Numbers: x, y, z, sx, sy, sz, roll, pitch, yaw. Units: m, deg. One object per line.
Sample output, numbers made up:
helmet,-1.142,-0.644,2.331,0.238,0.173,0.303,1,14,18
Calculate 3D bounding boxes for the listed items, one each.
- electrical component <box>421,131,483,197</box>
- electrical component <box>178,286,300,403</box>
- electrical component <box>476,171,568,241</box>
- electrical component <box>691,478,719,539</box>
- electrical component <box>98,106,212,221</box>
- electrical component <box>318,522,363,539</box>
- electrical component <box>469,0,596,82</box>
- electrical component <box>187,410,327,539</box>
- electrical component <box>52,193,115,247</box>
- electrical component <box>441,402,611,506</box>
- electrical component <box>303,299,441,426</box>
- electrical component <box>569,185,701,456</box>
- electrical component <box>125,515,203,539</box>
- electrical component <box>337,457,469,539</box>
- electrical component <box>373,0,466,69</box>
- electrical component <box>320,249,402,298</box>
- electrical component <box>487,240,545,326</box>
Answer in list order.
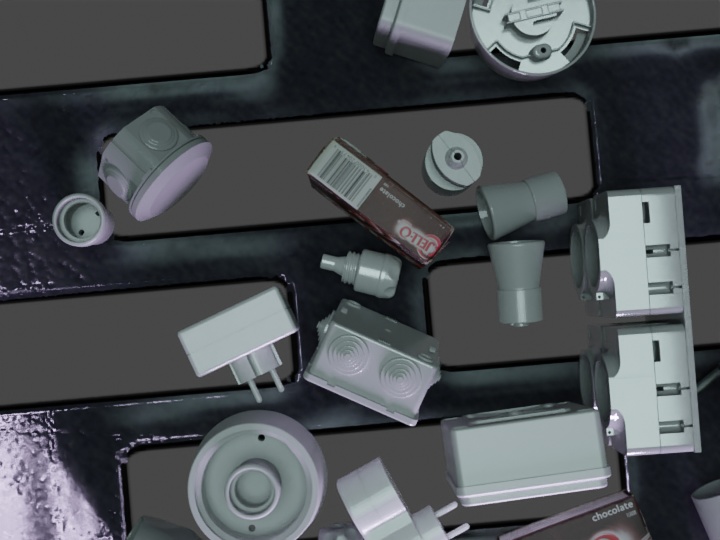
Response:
electrical component,0.070,-0.081,0.814,0.043,0.081,0.043,0,89,0
electrical component,-0.084,0.064,0.827,0.083,0.047,0.075,-25,89,-1
electrical component,0.127,-0.052,0.834,0.065,0.044,0.044,-16,89,-5
electrical component,0.292,0.204,0.826,0.043,0.043,0.081,-23,89,-1
electrical component,-0.155,-0.080,0.816,0.051,0.080,0.080,43,89,6
electrical component,-0.012,0.228,0.830,0.035,0.035,0.061,-10,91,0
electrical component,0.130,-0.194,0.825,0.099,0.064,0.099,0,89,0
electrical component,-0.080,0.163,0.818,0.108,0.060,0.108,0,89,0
electrical component,-0.212,-0.037,0.830,0.040,0.046,0.040,0,89,0
electrical component,0.118,0.133,0.796,0.109,0.108,0.056,-8,86,0
electrical component,0.012,0.065,0.803,0.100,0.099,0.048,24,102,0
electrical component,0.200,0.037,0.799,0.060,0.105,0.186,-4,89,0
electrical component,-0.153,0.238,0.824,0.077,0.044,0.079,32,104,-9
electrical component,0.047,0.204,0.821,0.074,0.052,0.138,-29,89,-1
electrical component,0.053,-0.219,0.819,0.057,0.078,0.113,17,89,-2
electrical component,0.000,0.000,0.836,0.061,0.035,0.035,13,89,3
electrical component,0.123,0.011,0.833,0.044,0.044,0.065,-4,93,0
